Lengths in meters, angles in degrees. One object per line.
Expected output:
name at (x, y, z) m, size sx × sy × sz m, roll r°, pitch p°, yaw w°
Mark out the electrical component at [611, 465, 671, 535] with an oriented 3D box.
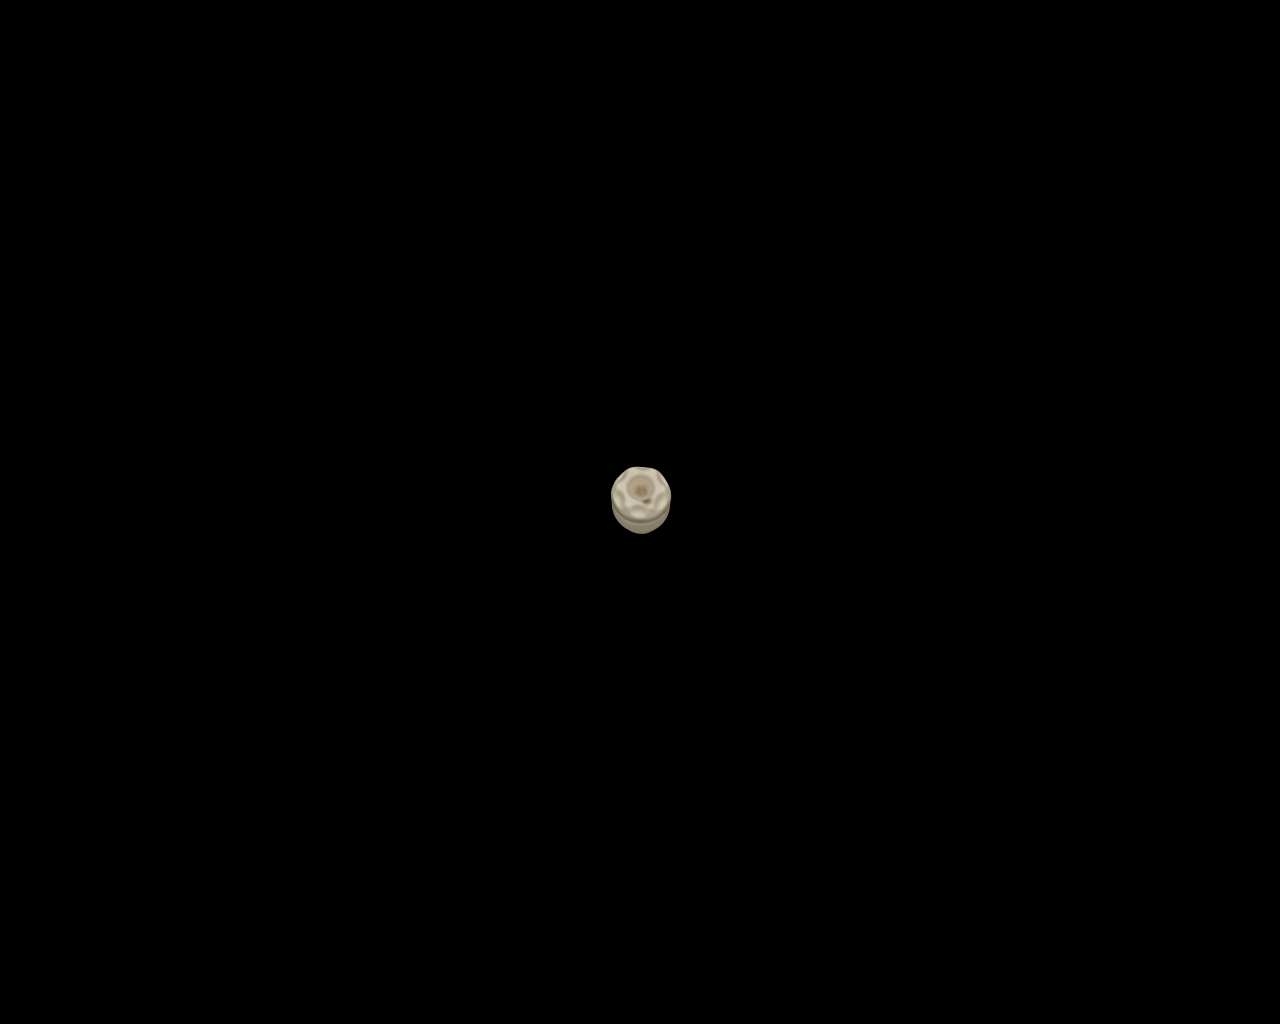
electrical component at (0.001, -0.003, 0.650) m, size 0.035 × 0.035 × 0.061 m, roll 0°, pitch -24°, yaw 0°
